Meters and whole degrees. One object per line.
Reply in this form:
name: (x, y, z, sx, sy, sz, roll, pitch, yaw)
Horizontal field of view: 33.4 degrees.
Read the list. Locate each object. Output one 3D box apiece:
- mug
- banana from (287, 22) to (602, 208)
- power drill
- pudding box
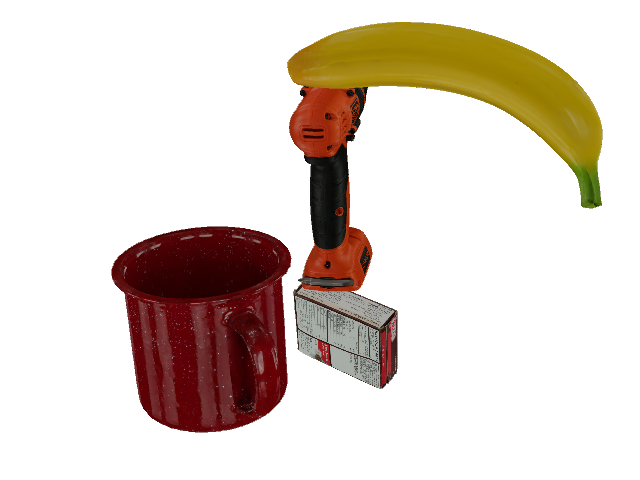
mug: (-0.053, 0.051, 0.558, 0.093, 0.081, 0.117, -17, 27, -29)
banana: (0.080, -0.088, 0.609, 0.198, 0.069, 0.037, 24, -12, 11)
power drill: (0.014, -0.061, 0.981, 0.057, 0.188, 0.184, 1, 22, 14)
pudding box: (0.027, 0.096, 1.129, 0.114, 0.090, 0.039, 20, 44, 26)
